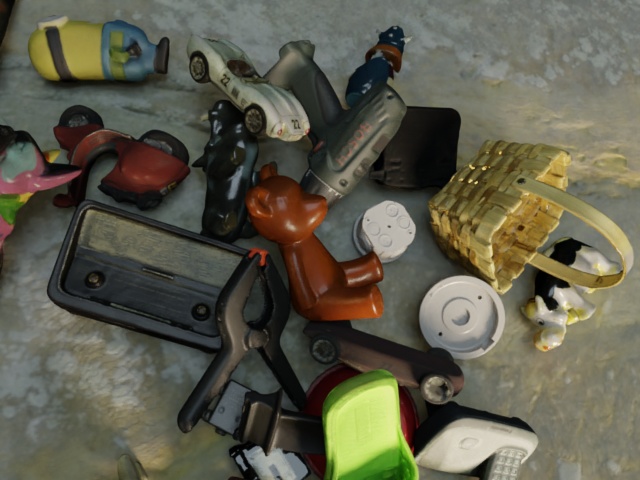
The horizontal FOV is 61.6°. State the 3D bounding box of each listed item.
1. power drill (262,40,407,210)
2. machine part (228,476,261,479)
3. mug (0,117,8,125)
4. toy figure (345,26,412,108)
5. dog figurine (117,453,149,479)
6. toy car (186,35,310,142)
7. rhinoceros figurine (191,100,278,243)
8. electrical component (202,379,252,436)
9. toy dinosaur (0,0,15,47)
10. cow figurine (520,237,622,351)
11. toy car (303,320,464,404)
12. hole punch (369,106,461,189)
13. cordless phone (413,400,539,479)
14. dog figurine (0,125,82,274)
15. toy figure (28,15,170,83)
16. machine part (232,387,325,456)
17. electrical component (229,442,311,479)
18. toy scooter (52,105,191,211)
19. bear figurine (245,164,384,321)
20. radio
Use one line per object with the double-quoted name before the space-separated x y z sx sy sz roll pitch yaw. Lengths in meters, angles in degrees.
"power drill" -0.014 -0.151 0.728 0.232 0.086 0.207 -42 66 17
"machine part" -0.083 0.355 0.510 0.087 0.201 0.200 20 116 -11
"mug" -0.429 -0.113 0.674 0.109 0.080 0.107 -31 69 -10
"toy figure" 0.088 -0.260 0.813 0.064 0.058 0.154 32 66 -6
"dog figurine" -0.246 0.320 0.529 0.190 0.172 0.121 -29 70 -23
"toy car" -0.093 -0.194 0.684 0.202 0.056 0.073 44 33 20
"rhinoceros figurine" -0.116 -0.088 0.705 0.073 0.112 0.190 5 85 -43
"electrical component" -0.107 0.208 0.659 0.094 0.021 0.063 27 72 -2
"toy dinosaur" -0.504 -0.220 0.673 0.405 0.131 0.192 -40 96 -22
"cow figurine" 0.334 0.071 0.751 0.098 0.068 0.167 43 68 10
"toy car" 0.075 0.146 0.661 0.202 0.089 0.053 16 107 9
"hole punch" 0.133 -0.134 0.778 0.142 0.092 0.115 0 103 -13
"cordless phone" 0.174 0.293 0.646 0.146 0.089 0.184 19 78 -23
"dog figurine" -0.378 -0.025 0.614 0.219 0.191 0.109 -34 44 -24
"toy figure" -0.299 -0.254 0.732 0.180 0.082 0.089 6 71 -10
"machine part" -0.023 0.209 0.599 0.139 0.039 0.084 15 112 -6
"electrical component" -0.048 0.280 0.634 0.075 0.047 0.119 -34 82 -17
"toy scooter" -0.267 -0.088 0.691 0.184 0.075 0.135 19 71 0
"bear figurine" -0.005 -0.001 0.657 0.132 0.120 0.195 -12 113 13
"radio" -0.200 0.050 0.662 0.230 0.073 0.131 17 72 -4
